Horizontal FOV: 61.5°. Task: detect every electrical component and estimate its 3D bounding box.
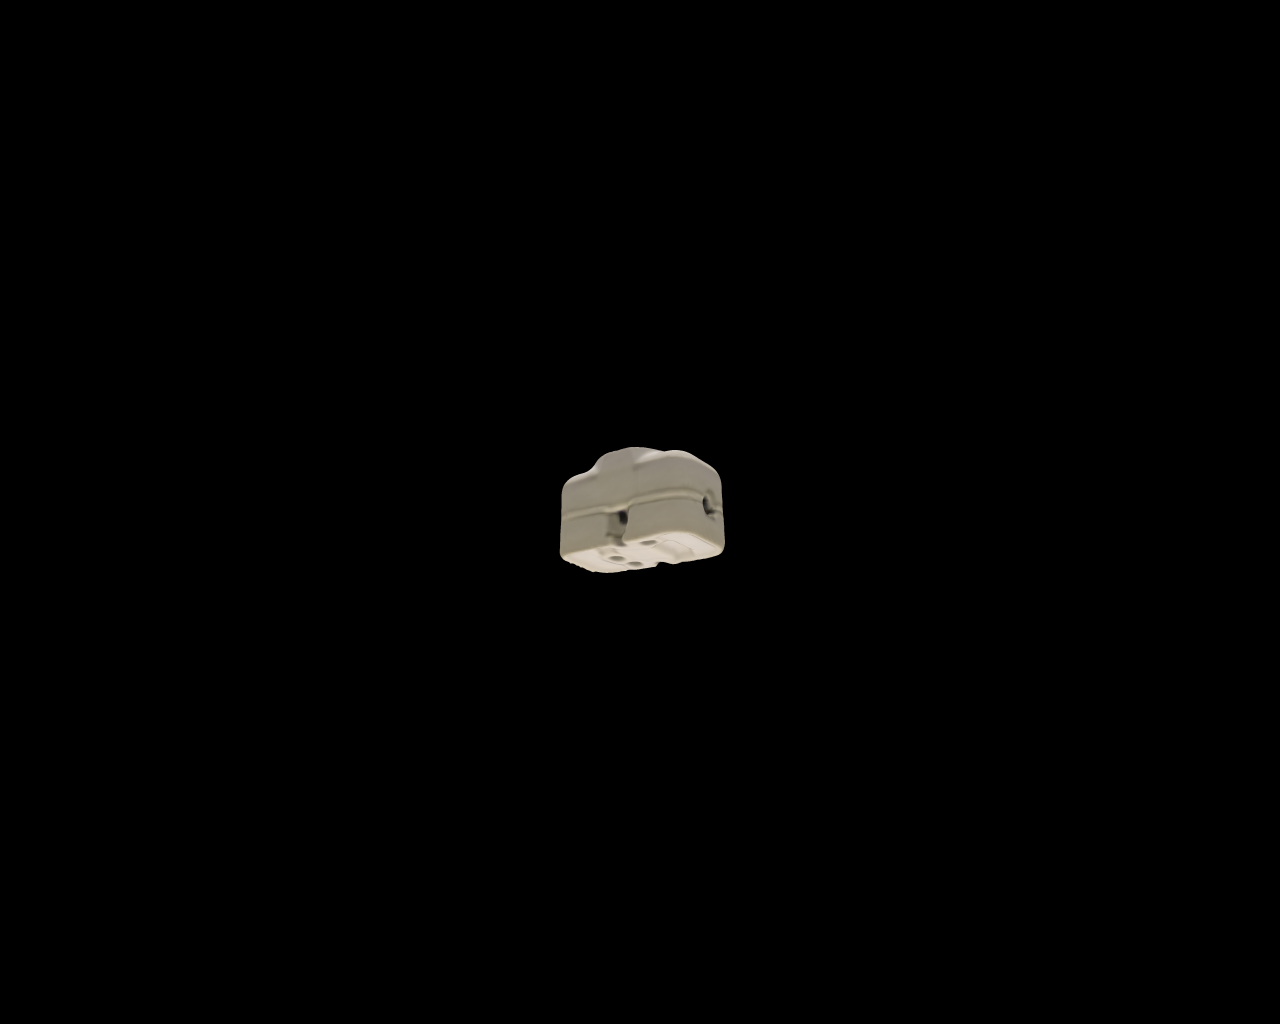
[{"bbox_3d":[0.001,-0.003,0.650,0.095,0.059,0.053,-12,-23,31],"label":"electrical component"}]
